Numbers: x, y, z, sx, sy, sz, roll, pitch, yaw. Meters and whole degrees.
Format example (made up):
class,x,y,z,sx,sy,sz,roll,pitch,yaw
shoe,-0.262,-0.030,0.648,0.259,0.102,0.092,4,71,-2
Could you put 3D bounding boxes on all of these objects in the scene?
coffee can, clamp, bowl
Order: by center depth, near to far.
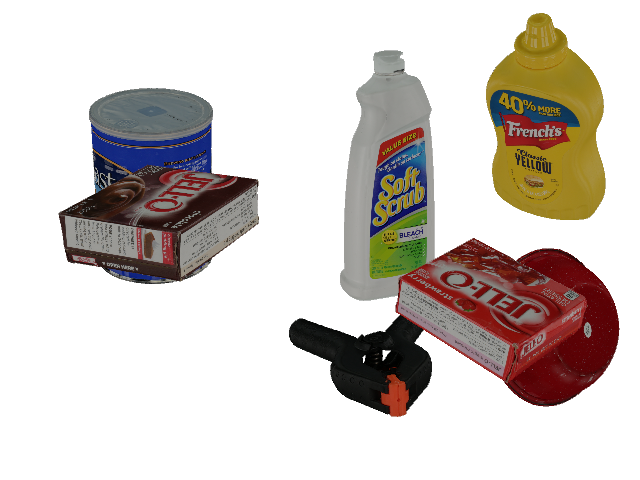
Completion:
class,x,y,z,sx,sy,sz,roll,pitch,yaw
clamp,0.033,0.093,0.860,0.120,0.039,0.171,-11,15,3
coffee can,-0.144,-0.048,0.922,0.103,0.140,0.103,2,28,-1
bowl,0.246,0.088,1.067,0.161,0.162,0.055,0,-1,-31

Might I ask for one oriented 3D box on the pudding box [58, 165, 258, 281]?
class,x,y,z,sx,sy,sz,roll,pitch,yaw
pudding box,-0.104,-0.015,0.713,0.090,0.039,0.113,8,25,22

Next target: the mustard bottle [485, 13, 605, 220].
class,x,y,z,sx,sy,sz,roll,pitch,yaw
mustard bottle,0.186,-0.104,0.885,0.096,0.191,0.058,21,54,31

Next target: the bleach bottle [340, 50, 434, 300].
class,x,y,z,sx,sy,sz,roll,pitch,yaw
bleach bottle,0.066,-0.068,1.102,0.102,0.251,0.068,-10,22,-16

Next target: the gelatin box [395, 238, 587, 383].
class,x,y,z,sx,sy,sz,roll,pitch,yaw
gelatin box,0.102,0.039,0.641,0.073,0.030,0.089,-25,43,-39
